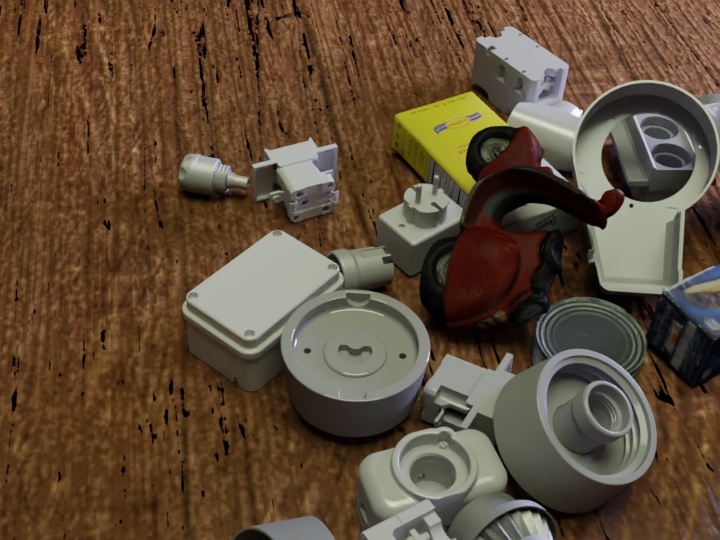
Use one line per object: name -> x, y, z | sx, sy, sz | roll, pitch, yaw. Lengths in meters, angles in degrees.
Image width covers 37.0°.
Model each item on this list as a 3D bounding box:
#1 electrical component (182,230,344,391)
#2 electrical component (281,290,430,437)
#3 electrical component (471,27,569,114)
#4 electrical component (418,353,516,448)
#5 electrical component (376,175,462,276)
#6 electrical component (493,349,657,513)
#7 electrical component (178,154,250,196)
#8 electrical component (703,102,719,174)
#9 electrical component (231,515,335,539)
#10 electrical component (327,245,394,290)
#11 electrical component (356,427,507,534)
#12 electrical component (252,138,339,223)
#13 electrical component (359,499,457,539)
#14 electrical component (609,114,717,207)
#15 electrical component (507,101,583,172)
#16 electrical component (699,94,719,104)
electrical component -> -0.074, 0.029, 0.840 | 0.078, 0.057, 0.113 | 31, 51, 26
electrical component -> -0.004, 0.074, 0.796 | 0.108, 0.060, 0.108 | 2, 44, -2
electrical component -> 0.160, -0.195, 1.086 | 0.050, 0.055, 0.089 | -25, 51, -26
electrical component -> 0.081, 0.096, 0.791 | 0.064, 0.042, 0.081 | 22, 47, 21
electrical component -> 0.055, -0.047, 0.911 | 0.066, 0.076, 0.047 | -28, 52, -28
electrical component -> 0.154, 0.106, 0.741 | 0.108, 0.060, 0.108 | 14, 56, -22
electrical component -> -0.130, -0.083, 0.970 | 0.061, 0.035, 0.035 | 11, 45, 5
electrical component -> 0.364, -0.116, 0.921 | 0.121, 0.063, 0.078 | -12, 46, -15
electrical component -> -0.042, 0.198, 0.642 | 0.064, 0.099, 0.099 | -12, 46, -24
electrical component -> 0.000, 0.000, 0.888 | 0.046, 0.040, 0.040 | -12, 46, -23
electrical component -> 0.048, 0.147, 0.724 | 0.095, 0.059, 0.053 | -12, 46, -15
electrical component -> -0.053, -0.079, 0.964 | 0.081, 0.042, 0.063 | -17, 51, -19
electrical component -> 0.027, 0.192, 0.654 | 0.056, 0.089, 0.050 | -22, 49, -25
electrical component -> 0.271, -0.109, 0.998 | 0.079, 0.063, 0.121 | -1, 44, -4
electrical component -> 0.189, -0.137, 1.035 | 0.077, 0.044, 0.079 | 24, 48, 20
electrical component -> 0.346, -0.134, 1.045 | 0.044, 0.044, 0.065 | 3, 49, 0
